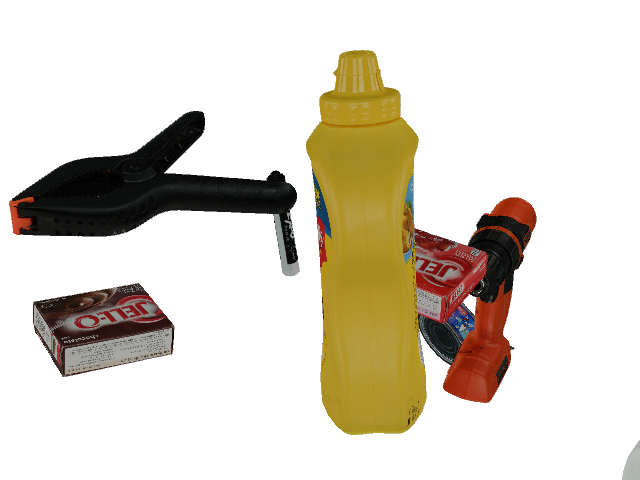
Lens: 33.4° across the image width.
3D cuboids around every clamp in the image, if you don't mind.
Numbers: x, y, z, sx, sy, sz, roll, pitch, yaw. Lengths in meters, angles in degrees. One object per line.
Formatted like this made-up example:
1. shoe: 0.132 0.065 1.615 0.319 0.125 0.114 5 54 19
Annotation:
1. clamp: -0.134 -0.040 0.832 0.209 0.036 0.165 -23 39 -34

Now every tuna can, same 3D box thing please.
1. tuna can: 0.155 0.108 1.269 0.033 0.086 0.086 -34 15 -23

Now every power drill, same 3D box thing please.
1. power drill: 0.168 0.066 1.075 0.057 0.188 0.184 17 28 18

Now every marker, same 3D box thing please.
1. marker: -0.039 -0.017 1.106 0.020 0.121 0.020 -6 32 3

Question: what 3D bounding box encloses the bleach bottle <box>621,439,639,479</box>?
1. bleach bottle: 0.265 0.098 0.619 0.103 0.068 0.250 18 30 32

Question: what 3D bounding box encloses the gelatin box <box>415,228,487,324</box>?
1. gelatin box: 0.081 0.024 0.874 0.089 0.030 0.073 20 39 28

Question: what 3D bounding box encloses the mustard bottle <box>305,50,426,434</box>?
1. mustard bottle: 0.024 -0.002 0.559 0.058 0.192 0.096 -2 18 4

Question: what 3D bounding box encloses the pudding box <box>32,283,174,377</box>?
1. pudding box: -0.208 0.084 1.024 0.113 0.039 0.090 -12 30 -28
